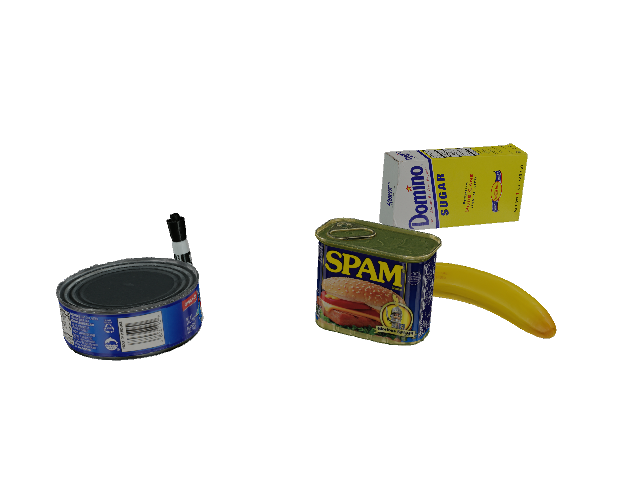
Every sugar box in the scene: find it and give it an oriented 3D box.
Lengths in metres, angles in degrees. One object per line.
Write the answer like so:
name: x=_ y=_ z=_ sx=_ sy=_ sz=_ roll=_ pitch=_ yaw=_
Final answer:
sugar box: x=0.162 y=-0.064 z=1.302 sx=0.176 sy=0.093 sz=0.048 roll=-7 pitch=24 yaw=-22

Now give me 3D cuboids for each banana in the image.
banana: x=0.152 y=0.057 z=1.100 sx=0.198 sy=0.037 sz=0.069 roll=11 pitch=50 yaw=24

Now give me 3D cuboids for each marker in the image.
marker: x=-0.143 y=0.029 z=1.126 sx=0.020 sy=0.121 sz=0.020 roll=-8 pitch=19 yaw=3

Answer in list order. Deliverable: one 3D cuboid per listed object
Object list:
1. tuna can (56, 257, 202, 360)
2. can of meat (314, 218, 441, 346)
tuna can: x=-0.115 y=0.041 z=0.649 sx=0.086 sy=0.034 sz=0.086 roll=-3 pitch=19 yaw=1
can of meat: x=0.045 y=0.035 z=0.890 sx=0.102 sy=0.084 sz=0.057 roll=12 pitch=24 yaw=23
